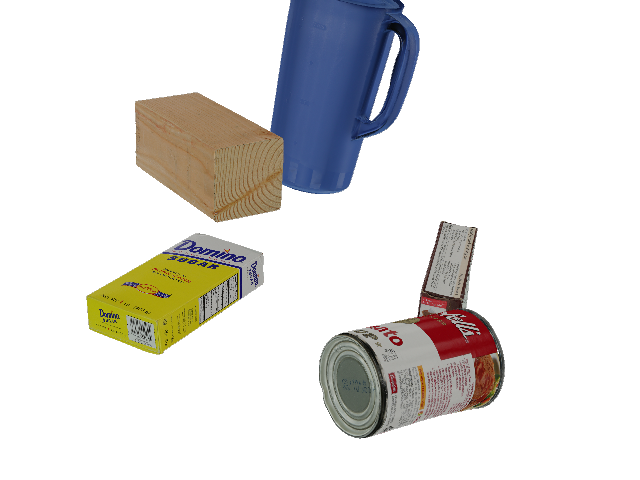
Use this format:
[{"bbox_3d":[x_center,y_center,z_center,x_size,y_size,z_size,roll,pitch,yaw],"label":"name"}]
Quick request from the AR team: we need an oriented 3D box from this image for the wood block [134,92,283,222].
[{"bbox_3d":[-0.137,-0.104,1.274,0.090,0.090,0.206,-13,28,-32],"label":"wood block"}]

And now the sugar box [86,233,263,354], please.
[{"bbox_3d":[-0.145,0.050,1.093,0.093,0.048,0.175,17,33,27],"label":"sugar box"}]

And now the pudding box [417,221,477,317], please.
[{"bbox_3d":[0.108,0.051,0.927,0.039,0.090,0.113,8,35,9],"label":"pudding box"}]

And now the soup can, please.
[{"bbox_3d":[0.058,0.085,0.686,0.102,0.068,0.069,-8,4,-35],"label":"soup can"}]

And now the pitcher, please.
[{"bbox_3d":[0.017,-0.179,1.265,0.145,0.243,0.149,7,23,-13],"label":"pitcher"}]
